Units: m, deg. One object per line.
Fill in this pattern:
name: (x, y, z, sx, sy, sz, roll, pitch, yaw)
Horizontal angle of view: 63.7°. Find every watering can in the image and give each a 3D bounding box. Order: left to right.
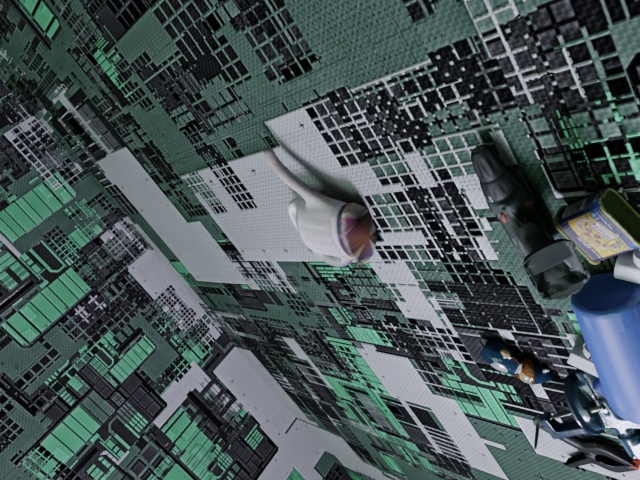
watering can: (0.004, -0.059, 1.177, 0.225, 0.341, 0.106, 9, 48, 43)
